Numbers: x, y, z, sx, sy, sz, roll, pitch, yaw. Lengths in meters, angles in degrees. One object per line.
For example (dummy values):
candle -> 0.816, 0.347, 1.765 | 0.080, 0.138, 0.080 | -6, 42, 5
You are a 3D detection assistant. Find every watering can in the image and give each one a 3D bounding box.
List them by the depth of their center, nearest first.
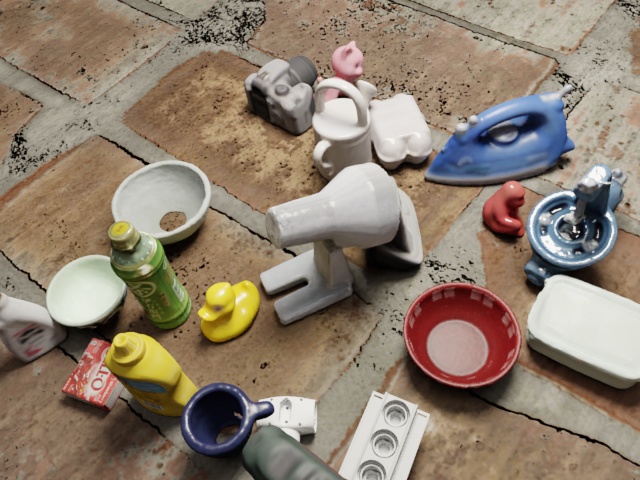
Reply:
watering can -> 0.039, -0.201, 0.978 | 0.100, 0.194, 0.173 | 6, 56, 10

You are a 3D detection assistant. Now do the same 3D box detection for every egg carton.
egg carton -> 0.140, -0.200, 1.043 | 0.107, 0.069, 0.150 | -15, 56, -5

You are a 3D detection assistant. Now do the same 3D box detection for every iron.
iron -> 0.303, -0.180, 0.971 | 0.258, 0.141, 0.118 | -16, 56, -6

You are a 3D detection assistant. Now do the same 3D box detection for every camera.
camera -> -0.058, -0.300, 1.111 | 0.142, 0.101, 0.137 | 33, 65, 25

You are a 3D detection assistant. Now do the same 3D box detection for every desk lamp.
desk lamp -> 0.008, 0.003, 0.829 | 0.203, 0.214, 0.117 | -25, 57, -12

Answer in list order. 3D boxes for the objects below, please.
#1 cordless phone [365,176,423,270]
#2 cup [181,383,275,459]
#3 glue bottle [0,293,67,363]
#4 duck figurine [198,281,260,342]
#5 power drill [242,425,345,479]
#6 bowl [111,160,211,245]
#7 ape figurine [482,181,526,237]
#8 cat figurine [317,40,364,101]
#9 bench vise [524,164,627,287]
cordless phone -> 0.111, -0.053, 0.875 | 0.094, 0.185, 0.147 | -7, 55, 1
cup -> -0.112, 0.242, 0.748 | 0.118, 0.095, 0.091 | -13, 55, -3
glue bottle -> -0.433, 0.113, 0.818 | 0.078, 0.173, 0.037 | -38, 60, -19
duck figurine -> -0.140, 0.094, 0.858 | 0.077, 0.086, 0.105 | 35, 65, 25
power drill -> 0.016, 0.304, 0.625 | 0.229, 0.209, 0.076 | 33, 65, 24
bowl -> -0.260, -0.051, 0.975 | 0.167, 0.075, 0.167 | -2, 55, 4
ape figurine -> 0.302, -0.057, 0.917 | 0.076, 0.092, 0.078 | 23, 61, 20
cat figurine -> 0.039, -0.323, 1.108 | 0.067, 0.118, 0.128 | 38, 67, 27
bench vise -> 0.377, -0.055, 0.830 | 0.121, 0.220, 0.208 | 20, 60, 18
